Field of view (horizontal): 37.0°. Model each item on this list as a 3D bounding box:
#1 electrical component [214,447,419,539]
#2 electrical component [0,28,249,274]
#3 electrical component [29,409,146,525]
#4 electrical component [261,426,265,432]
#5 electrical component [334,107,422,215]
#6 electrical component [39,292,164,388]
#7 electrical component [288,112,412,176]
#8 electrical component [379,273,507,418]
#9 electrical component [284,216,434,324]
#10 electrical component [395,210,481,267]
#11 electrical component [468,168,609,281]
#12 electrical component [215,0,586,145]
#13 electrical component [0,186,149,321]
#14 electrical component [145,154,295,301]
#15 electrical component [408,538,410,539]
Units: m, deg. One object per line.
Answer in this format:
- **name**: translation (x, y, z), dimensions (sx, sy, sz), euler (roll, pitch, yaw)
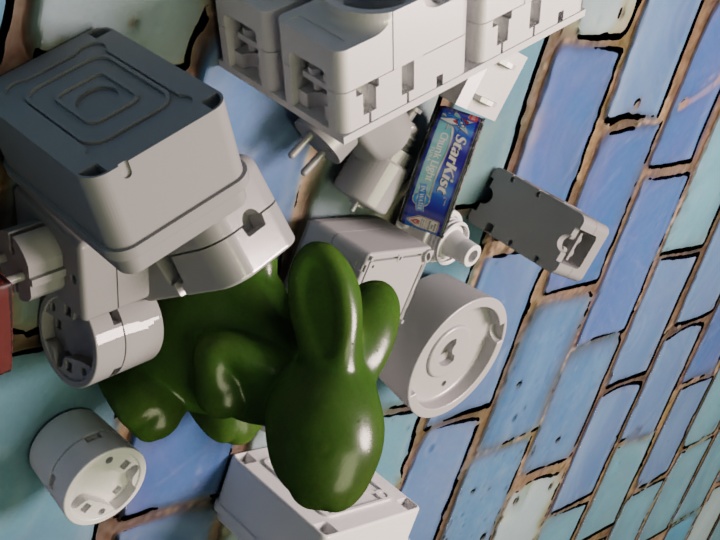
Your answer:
- **electrical component**: translation (-0.032, 0.178, 0.800), dimensions (0.109, 0.109, 0.056), euler (-2, 118, -48)
- **electrical component**: translation (-0.114, -0.057, 0.501), dimensions (0.078, 0.113, 0.057), euler (-36, 138, -25)
- **electrical component**: translation (-0.165, 0.116, 0.645), dimensions (0.055, 0.047, 0.055), euler (-30, 138, -31)
- **electrical component**: translation (-0.041, 0.075, 0.762), dimensions (0.099, 0.064, 0.099), euler (-19, 118, -40)
- **electrical component**: translation (0.015, -0.073, 0.702), dimensions (0.040, 0.040, 0.078), euler (23, 101, -54)
- **electrical component**: translation (-0.142, 0.032, 0.596), dimensions (0.047, 0.055, 0.055), euler (-18, 131, -45)
- **electrical component**: translation (-0.013, -0.091, 0.650), dimensions (0.079, 0.044, 0.077), euler (-48, 145, -9)
- **electrical component**: translation (0.056, 0.054, 0.838), dimensions (0.108, 0.060, 0.108), euler (-30, 139, -31)
- **electrical component**: translation (0.000, 0.000, 0.734), dimensions (0.096, 0.061, 0.061), euler (-8, 125, -56)
- **electrical component**: translation (0.059, -0.024, 0.775), dimensions (0.048, 0.062, 0.048), euler (-30, 139, -31)
- **electrical component**: translation (0.140, -0.035, 0.837), dimensions (0.056, 0.089, 0.050), euler (15, 107, -53)
- **electrical component**: translation (0.025, -0.152, 0.590), dimensions (0.186, 0.105, 0.060), euler (-32, 139, -29)
- **electrical component**: translation (-0.155, -0.008, 0.536), dimensions (0.077, 0.066, 0.047), euler (-24, 135, -36)
- **electrical component**: translation (-0.088, -0.025, 0.567), dimensions (0.054, 0.095, 0.059), euler (-41, 111, -38)
- **electrical component**: translation (0.028, 0.267, 1.006), dimensions (0.040, 0.040, 0.046), euler (-22, 129, -38)
